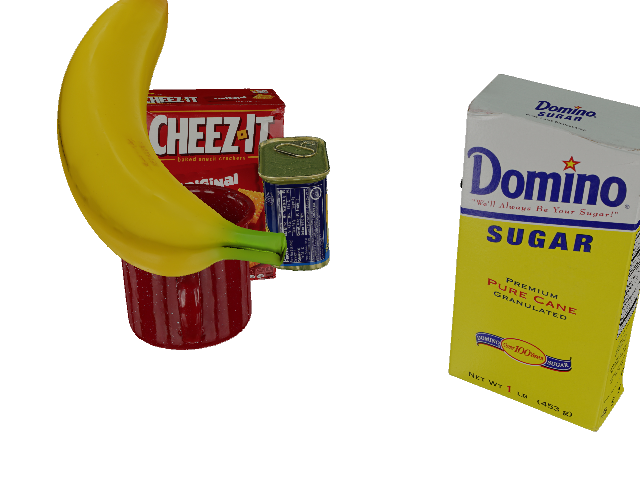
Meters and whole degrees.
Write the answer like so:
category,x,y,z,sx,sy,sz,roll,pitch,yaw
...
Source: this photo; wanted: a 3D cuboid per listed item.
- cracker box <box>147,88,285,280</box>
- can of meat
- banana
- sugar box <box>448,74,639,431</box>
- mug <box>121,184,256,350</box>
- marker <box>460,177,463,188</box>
category,x,y,z,sx,sy,sz,roll,pitch,yaw
cracker box,-0.128,-0.057,1.191,0.164,0.214,0.072,-3,24,-17
can of meat,-0.021,-0.032,0.891,0.057,0.084,0.102,-3,23,-2
banana,-0.077,-0.046,0.450,0.069,0.037,0.198,-8,45,-20
sugar box,0.119,0.009,0.554,0.093,0.176,0.048,19,42,27
mug,-0.084,0.023,0.681,0.093,0.081,0.117,-6,25,-10
marker,0.166,-0.033,0.826,0.121,0.020,0.020,14,6,26
